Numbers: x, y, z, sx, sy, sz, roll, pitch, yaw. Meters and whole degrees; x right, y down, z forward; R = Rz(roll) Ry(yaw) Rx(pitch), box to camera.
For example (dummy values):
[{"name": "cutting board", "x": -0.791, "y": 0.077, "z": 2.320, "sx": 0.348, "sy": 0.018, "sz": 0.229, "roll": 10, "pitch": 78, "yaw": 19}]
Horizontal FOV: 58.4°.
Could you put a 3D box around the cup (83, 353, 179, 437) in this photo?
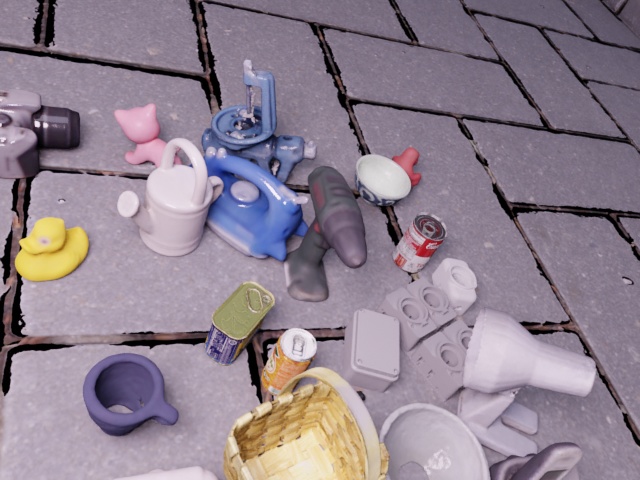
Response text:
[{"name": "cup", "x": -0.229, "y": 0.205, "z": 0.699, "sx": 0.118, "sy": 0.095, "sz": 0.092, "roll": 28, "pitch": 44, "yaw": 1}]

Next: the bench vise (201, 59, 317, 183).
[{"name": "bench vise", "x": -0.100, "y": -0.222, "z": 1.057, "sx": 0.208, "sy": 0.219, "sz": 0.121, "roll": 5, "pitch": 48, "yaw": -21}]

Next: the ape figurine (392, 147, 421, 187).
[{"name": "ape figurine", "x": 0.183, "y": -0.158, "z": 1.224, "sx": 0.076, "sy": 0.092, "sz": 0.077, "roll": -13, "pitch": 57, "yaw": -33}]

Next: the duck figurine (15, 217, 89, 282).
[{"name": "duck figurine", "x": -0.381, "y": 0.002, "z": 0.818, "sx": 0.077, "sy": 0.086, "sz": 0.105, "roll": 42, "pitch": 46, "yaw": 15}]

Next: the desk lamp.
[{"name": "desk lamp", "x": 0.285, "y": 0.212, "z": 0.849, "sx": 0.203, "sy": 0.213, "sz": 0.118, "roll": 25, "pitch": 44, "yaw": -2}]

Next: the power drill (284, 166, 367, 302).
[{"name": "power drill", "x": 0.008, "y": 0.003, "z": 0.912, "sx": 0.076, "sy": 0.208, "sz": 0.229, "roll": 6, "pitch": 48, "yaw": -20}]

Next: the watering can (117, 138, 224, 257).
[{"name": "watering can", "x": -0.221, "y": -0.067, "z": 0.878, "sx": 0.101, "sy": 0.194, "sz": 0.173, "roll": 31, "pitch": 45, "yaw": 5}]

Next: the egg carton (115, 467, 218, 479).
[{"name": "egg carton", "x": -0.180, "y": 0.315, "z": 0.641, "sx": 0.151, "sy": 0.069, "sz": 0.107, "roll": 0, "pitch": 51, "yaw": -25}]

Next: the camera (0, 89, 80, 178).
[{"name": "camera", "x": -0.465, "y": -0.183, "z": 0.935, "sx": 0.137, "sy": 0.100, "sz": 0.143, "roll": 0, "pitch": 51, "yaw": -25}]

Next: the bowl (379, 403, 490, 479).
[{"name": "bowl", "x": 0.143, "y": 0.316, "z": 0.787, "sx": 0.168, "sy": 0.074, "sz": 0.167, "roll": 13, "pitch": 46, "yaw": -14}]

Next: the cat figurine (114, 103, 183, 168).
[{"name": "cat figurine", "x": -0.295, "y": -0.179, "z": 1.000, "sx": 0.127, "sy": 0.117, "sz": 0.067, "roll": 32, "pitch": 45, "yaw": 5}]

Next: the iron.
[{"name": "iron", "x": -0.134, "y": -0.084, "z": 0.972, "sx": 0.258, "sy": 0.141, "sz": 0.119, "roll": 34, "pitch": 45, "yaw": 6}]

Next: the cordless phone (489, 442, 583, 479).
[{"name": "cordless phone", "x": 0.317, "y": 0.327, "z": 0.780, "sx": 0.148, "sy": 0.185, "sz": 0.094, "roll": 2, "pitch": 50, "yaw": -24}]
